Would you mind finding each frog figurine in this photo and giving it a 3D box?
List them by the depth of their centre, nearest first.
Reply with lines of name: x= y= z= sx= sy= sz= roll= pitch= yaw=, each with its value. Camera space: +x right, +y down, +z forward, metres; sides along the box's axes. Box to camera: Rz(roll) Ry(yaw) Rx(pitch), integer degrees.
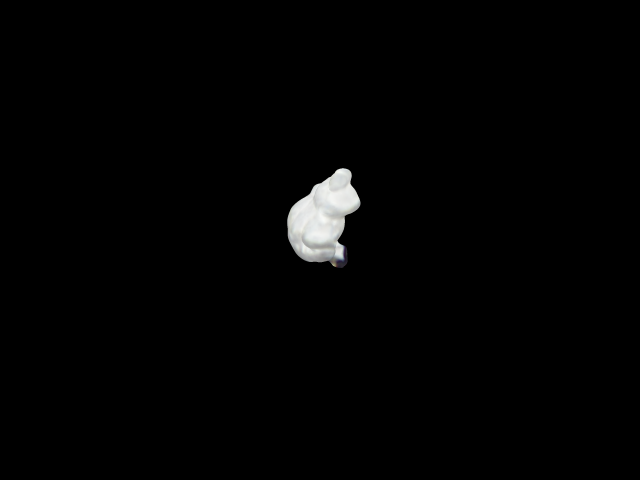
frog figurine: x=0.003 y=-0.043 z=0.850 sx=0.123 sy=0.140 sz=0.156 roll=10 pitch=-35 yaw=7
